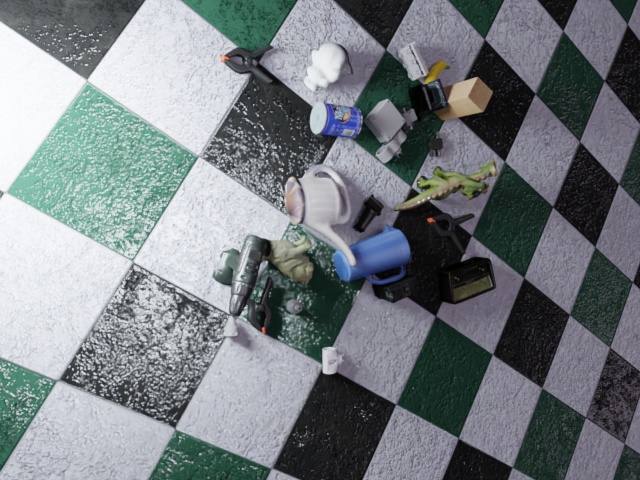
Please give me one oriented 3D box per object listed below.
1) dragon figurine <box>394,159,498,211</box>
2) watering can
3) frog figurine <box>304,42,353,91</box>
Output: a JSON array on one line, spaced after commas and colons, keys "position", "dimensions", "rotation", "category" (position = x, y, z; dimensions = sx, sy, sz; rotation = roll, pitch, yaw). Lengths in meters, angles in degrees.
[{"position": [0.479, -0.184, 1.838], "dimensions": [0.415, 0.243, 0.120], "rotation": [-33, 112, -26], "category": "dragon figurine"}, {"position": [0.005, -0.082, 1.627], "dimensions": [0.225, 0.102, 0.352], "rotation": [-1, 71, -28], "category": "watering can"}, {"position": [0.013, -0.557, 1.652], "dimensions": [0.160, 0.120, 0.139], "rotation": [-28, 71, -16], "category": "frog figurine"}]
